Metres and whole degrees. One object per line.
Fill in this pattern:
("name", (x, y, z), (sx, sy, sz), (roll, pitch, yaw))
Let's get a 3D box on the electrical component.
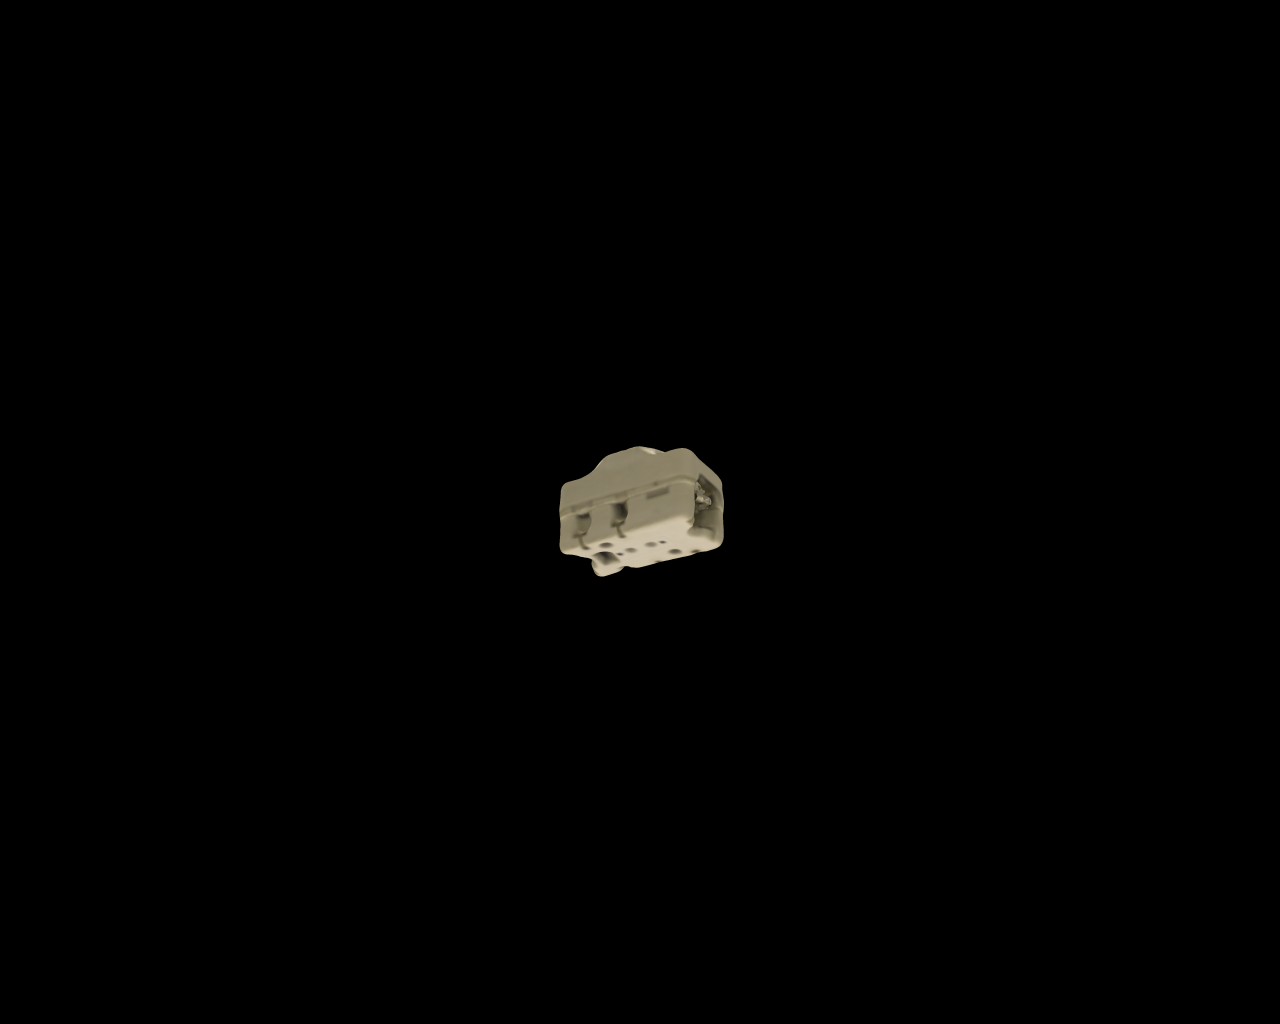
("electrical component", (0.001, -0.003, 0.650), (0.089, 0.056, 0.050), (-15, -32, 27))
